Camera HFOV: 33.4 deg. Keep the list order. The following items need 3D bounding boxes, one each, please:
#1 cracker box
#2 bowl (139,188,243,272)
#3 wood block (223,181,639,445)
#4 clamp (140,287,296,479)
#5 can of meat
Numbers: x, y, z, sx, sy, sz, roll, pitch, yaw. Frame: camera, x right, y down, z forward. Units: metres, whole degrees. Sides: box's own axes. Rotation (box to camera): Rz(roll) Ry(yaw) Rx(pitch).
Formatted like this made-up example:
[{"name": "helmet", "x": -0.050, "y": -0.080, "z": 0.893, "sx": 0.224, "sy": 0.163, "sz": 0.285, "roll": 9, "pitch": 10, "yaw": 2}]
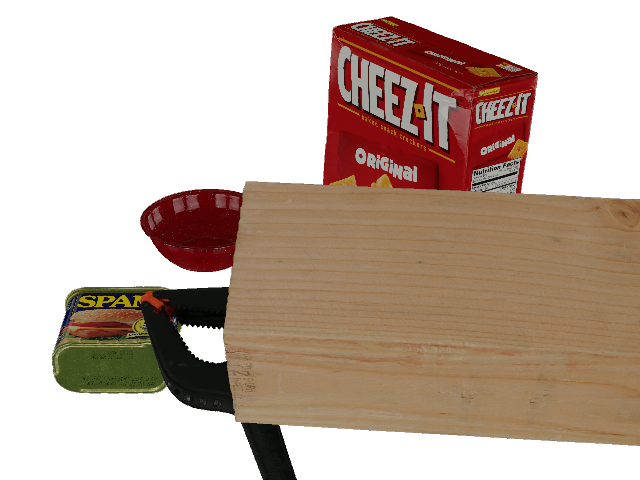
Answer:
[{"name": "cracker box", "x": 0.074, "y": -0.048, "z": 0.834, "sx": 0.071, "sy": 0.214, "sz": 0.164, "roll": -17, "pitch": 34, "yaw": -33}, {"name": "bowl", "x": -0.143, "y": -0.006, "z": 1.333, "sx": 0.162, "sy": 0.055, "sz": 0.162, "roll": 1, "pitch": 29, "yaw": -1}, {"name": "wood block", "x": 0.063, "y": 0.036, "z": 0.518, "sx": 0.206, "sy": 0.091, "sz": 0.090, "roll": 3, "pitch": -36, "yaw": 3}, {"name": "clamp", "x": -0.032, "y": 0.081, "z": 0.721, "sx": 0.210, "sy": 0.164, "sz": 0.036, "roll": 33, "pitch": -26, "yaw": 30}, {"name": "can of meat", "x": -0.173, "y": 0.085, "z": 0.909, "sx": 0.102, "sy": 0.057, "sz": 0.084, "roll": 0, "pitch": 30, "yaw": -2}]
